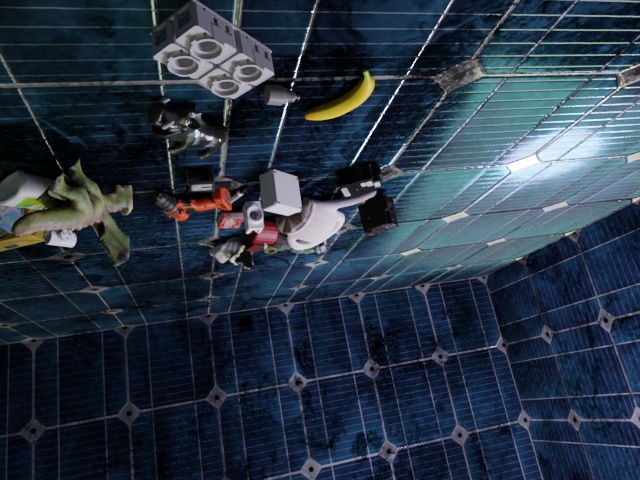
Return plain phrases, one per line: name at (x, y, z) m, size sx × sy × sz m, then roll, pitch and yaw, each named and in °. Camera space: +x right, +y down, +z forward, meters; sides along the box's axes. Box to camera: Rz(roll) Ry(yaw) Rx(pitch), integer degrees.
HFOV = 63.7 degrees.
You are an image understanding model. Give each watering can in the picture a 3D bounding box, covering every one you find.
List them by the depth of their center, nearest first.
watering can at (0.005, -0.085, 1.687) m, size 0.343 × 0.106 × 0.223 m, roll -41°, pitch 143°, yaw 24°

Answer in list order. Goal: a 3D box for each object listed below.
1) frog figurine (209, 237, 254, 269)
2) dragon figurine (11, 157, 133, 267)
frog figurine at (-0.329, 0.036, 1.923) m, size 0.160 × 0.121 × 0.138 m, roll 21°, pitch -165°, yaw 39°
dragon figurine at (-0.515, -0.042, 1.161) m, size 0.121 × 0.419 × 0.239 m, roll -33°, pitch 117°, yaw 17°
